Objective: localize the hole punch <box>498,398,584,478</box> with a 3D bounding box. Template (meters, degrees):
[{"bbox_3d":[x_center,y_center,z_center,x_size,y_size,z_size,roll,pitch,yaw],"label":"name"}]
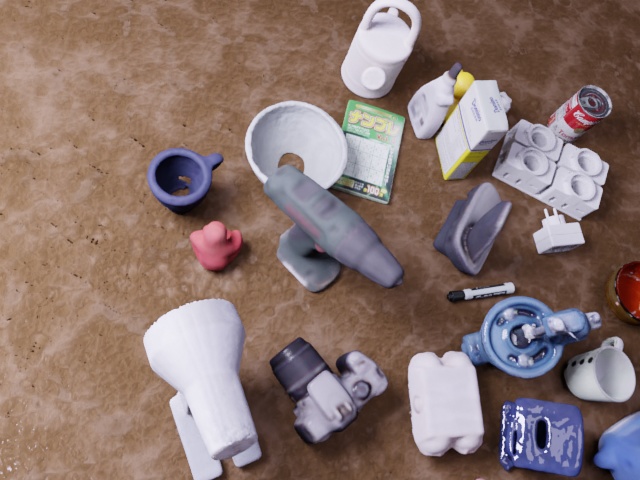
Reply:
[{"bbox_3d":[0.331,0.298,0.863,0.101,0.091,0.109,13,69,-8],"label":"hole punch"}]

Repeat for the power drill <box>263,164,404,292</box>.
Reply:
[{"bbox_3d":[0.008,0.003,0.825,0.229,0.208,0.076,45,68,5],"label":"power drill"}]

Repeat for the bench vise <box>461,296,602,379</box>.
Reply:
[{"bbox_3d":[0.338,0.123,0.855,0.208,0.219,0.121,-27,79,-20],"label":"bench vise"}]

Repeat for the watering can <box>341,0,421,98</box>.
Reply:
[{"bbox_3d":[0.108,-0.328,0.972,0.101,0.194,0.173,-1,72,-13],"label":"watering can"}]

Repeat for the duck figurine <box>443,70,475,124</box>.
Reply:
[{"bbox_3d":[0.252,-0.264,1.042,0.078,0.086,0.104,-7,73,-15],"label":"duck figurine"}]

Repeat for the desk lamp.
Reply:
[{"bbox_3d":[-0.135,0.194,0.722,0.118,0.213,0.203,-18,76,-18],"label":"desk lamp"}]

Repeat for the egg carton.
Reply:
[{"bbox_3d":[0.185,0.244,0.859,0.107,0.069,0.150,0,71,-13],"label":"egg carton"}]

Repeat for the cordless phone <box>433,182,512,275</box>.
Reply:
[{"bbox_3d":[0.270,-0.035,0.913,0.094,0.185,0.148,29,67,-2],"label":"cordless phone"}]

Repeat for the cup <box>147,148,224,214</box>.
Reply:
[{"bbox_3d":[-0.200,-0.086,0.868,0.118,0.095,0.091,-33,81,-21],"label":"cup"}]

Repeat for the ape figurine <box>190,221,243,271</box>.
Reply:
[{"bbox_3d":[-0.154,0.002,0.850,0.078,0.092,0.076,18,68,-6],"label":"ape figurine"}]

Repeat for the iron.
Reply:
[{"bbox_3d":[0.559,0.316,0.883,0.259,0.141,0.118,-25,78,-20],"label":"iron"}]

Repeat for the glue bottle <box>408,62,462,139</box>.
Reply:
[{"bbox_3d":[0.201,-0.245,0.976,0.037,0.173,0.078,-8,73,-15],"label":"glue bottle"}]

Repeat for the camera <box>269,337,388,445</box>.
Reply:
[{"bbox_3d":[0.005,0.197,0.815,0.143,0.100,0.137,-36,82,-21],"label":"camera"}]

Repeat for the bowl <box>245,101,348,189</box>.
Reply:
[{"bbox_3d":[-0.042,-0.136,0.934,0.167,0.074,0.167,4,70,-12],"label":"bowl"}]
